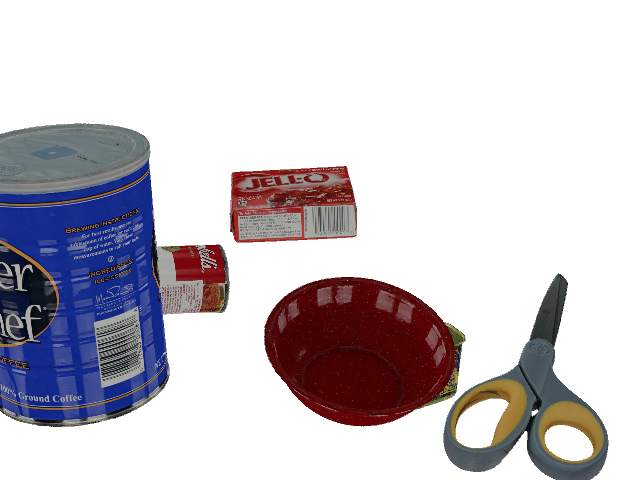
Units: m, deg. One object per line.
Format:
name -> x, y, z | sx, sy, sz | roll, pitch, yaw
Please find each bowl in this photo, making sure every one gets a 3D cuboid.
bowl -> 0.031, 0.104, 0.906 | 0.162, 0.055, 0.162 | 4, 40, -4

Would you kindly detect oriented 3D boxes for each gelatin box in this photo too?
gelatin box -> -0.021, -0.028, 0.773 | 0.089, 0.030, 0.073 | -3, 24, -3

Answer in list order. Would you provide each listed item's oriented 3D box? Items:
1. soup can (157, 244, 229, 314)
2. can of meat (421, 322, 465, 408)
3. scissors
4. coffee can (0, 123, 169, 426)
soup can -> -0.146, 0.039, 1.035 | 0.102, 0.068, 0.069 | -2, 1, -20
can of meat -> 0.126, 0.158, 1.329 | 0.101, 0.084, 0.058 | -12, 29, -28
scissors -> 0.143, 0.079, 0.629 | 0.096, 0.016, 0.201 | 20, 36, 29
coffee can -> -0.140, 0.016, 0.592 | 0.103, 0.140, 0.103 | -2, 22, 0
